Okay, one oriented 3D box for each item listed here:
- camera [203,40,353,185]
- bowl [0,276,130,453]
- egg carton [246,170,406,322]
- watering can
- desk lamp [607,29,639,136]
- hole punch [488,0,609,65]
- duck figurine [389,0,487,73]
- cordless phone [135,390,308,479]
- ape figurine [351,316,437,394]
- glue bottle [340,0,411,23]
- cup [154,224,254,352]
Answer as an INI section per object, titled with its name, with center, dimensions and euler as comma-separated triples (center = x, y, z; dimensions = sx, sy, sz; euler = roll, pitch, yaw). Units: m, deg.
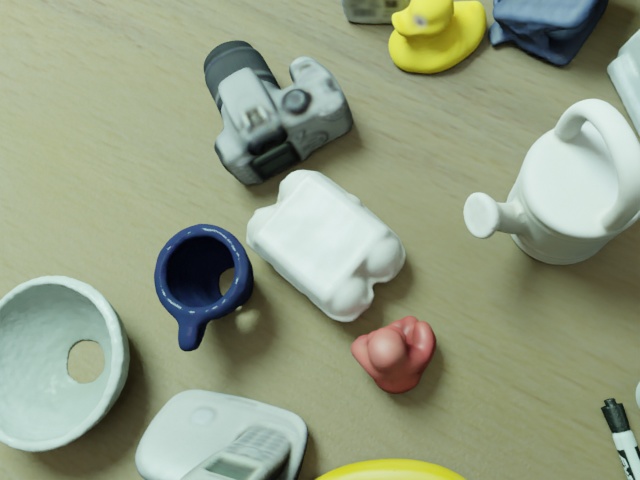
[camera]
center = -0.058, -0.151, 0.596
dimensions = 0.143, 0.101, 0.136
euler = -29, 73, 3
[bowl]
center = -0.260, 0.124, 0.583
dimensions = 0.167, 0.075, 0.167
euler = -2, 77, 10
[egg carton]
center = 0.005, 0.002, 0.564
dimensions = 0.150, 0.069, 0.107
euler = 39, 86, 17
[watering can]
center = 0.209, -0.041, 0.470
dimensions = 0.173, 0.194, 0.100
euler = -41, 73, 0
[desk lamp]
center = 0.326, -0.197, 0.475
dimensions = 0.118, 0.214, 0.203
euler = -19, 74, 6
[hole punch]
center = 0.231, -0.246, 0.568
dimensions = 0.101, 0.091, 0.109
euler = 31, 84, 16
[duck figurine]
center = 0.120, -0.226, 0.587
dimensions = 0.104, 0.086, 0.077
euler = -17, 74, 7
[cordless phone]
center = -0.096, 0.183, 0.480
dimensions = 0.147, 0.185, 0.094
euler = 7, 78, 13
[ape figurine]
center = 0.065, 0.101, 0.518
dimensions = 0.077, 0.092, 0.076
euler = 5, 78, 12
[glue bottle]
center = 0.050, -0.279, 0.568
dimensions = 0.078, 0.173, 0.037
euler = 7, 78, 13
[cup]
center = -0.103, 0.052, 0.560
dimensions = 0.091, 0.095, 0.118
euler = 6, 78, 12
